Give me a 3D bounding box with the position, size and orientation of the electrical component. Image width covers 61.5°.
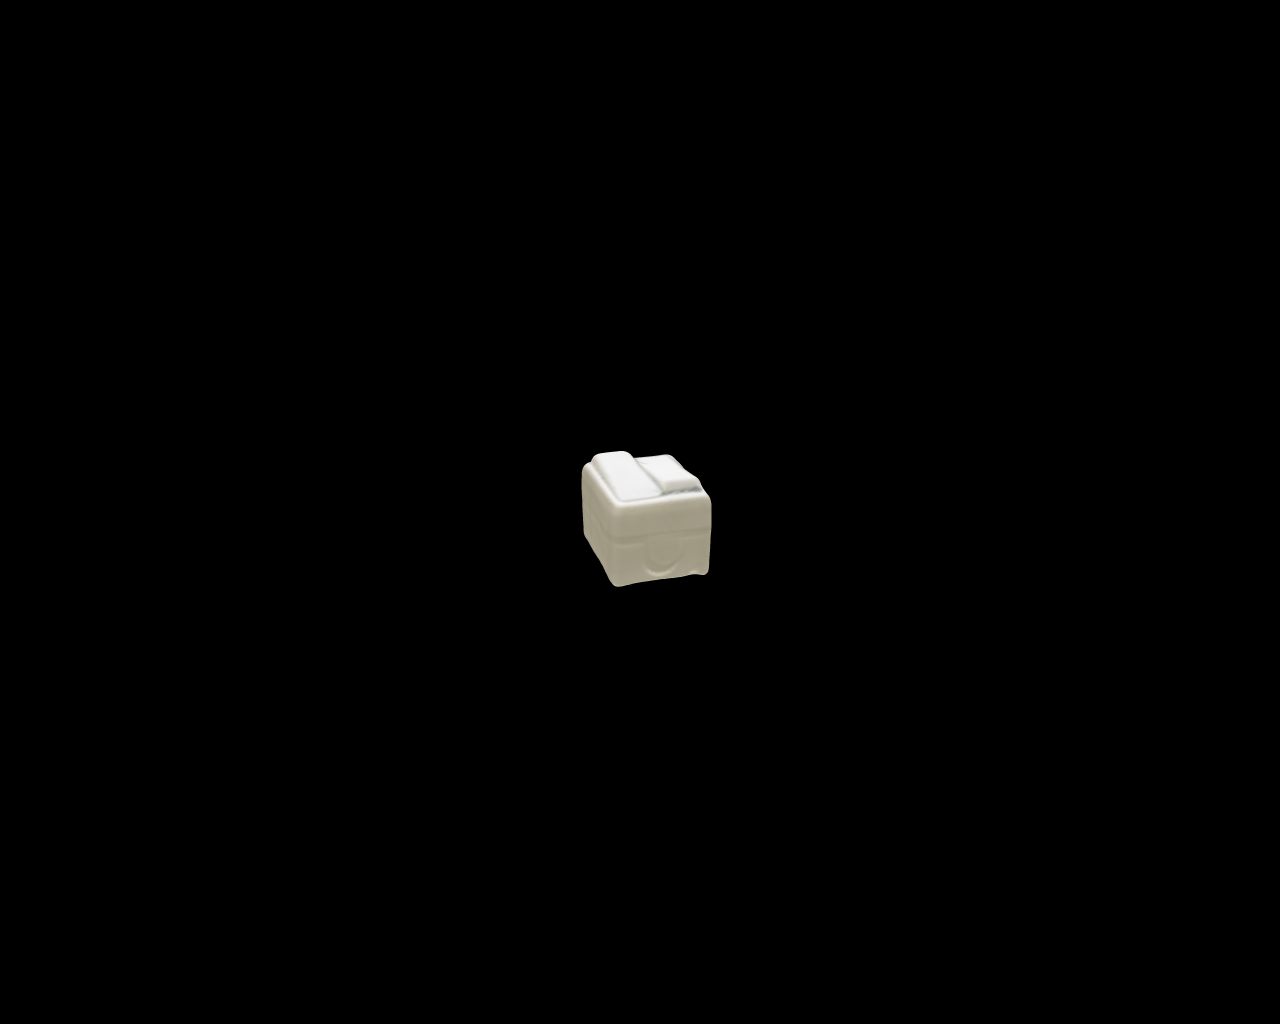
[{"bbox_3d":[0.001,-0.003,0.650,0.062,0.061,0.096,-6,23,-14],"label":"electrical component"}]
